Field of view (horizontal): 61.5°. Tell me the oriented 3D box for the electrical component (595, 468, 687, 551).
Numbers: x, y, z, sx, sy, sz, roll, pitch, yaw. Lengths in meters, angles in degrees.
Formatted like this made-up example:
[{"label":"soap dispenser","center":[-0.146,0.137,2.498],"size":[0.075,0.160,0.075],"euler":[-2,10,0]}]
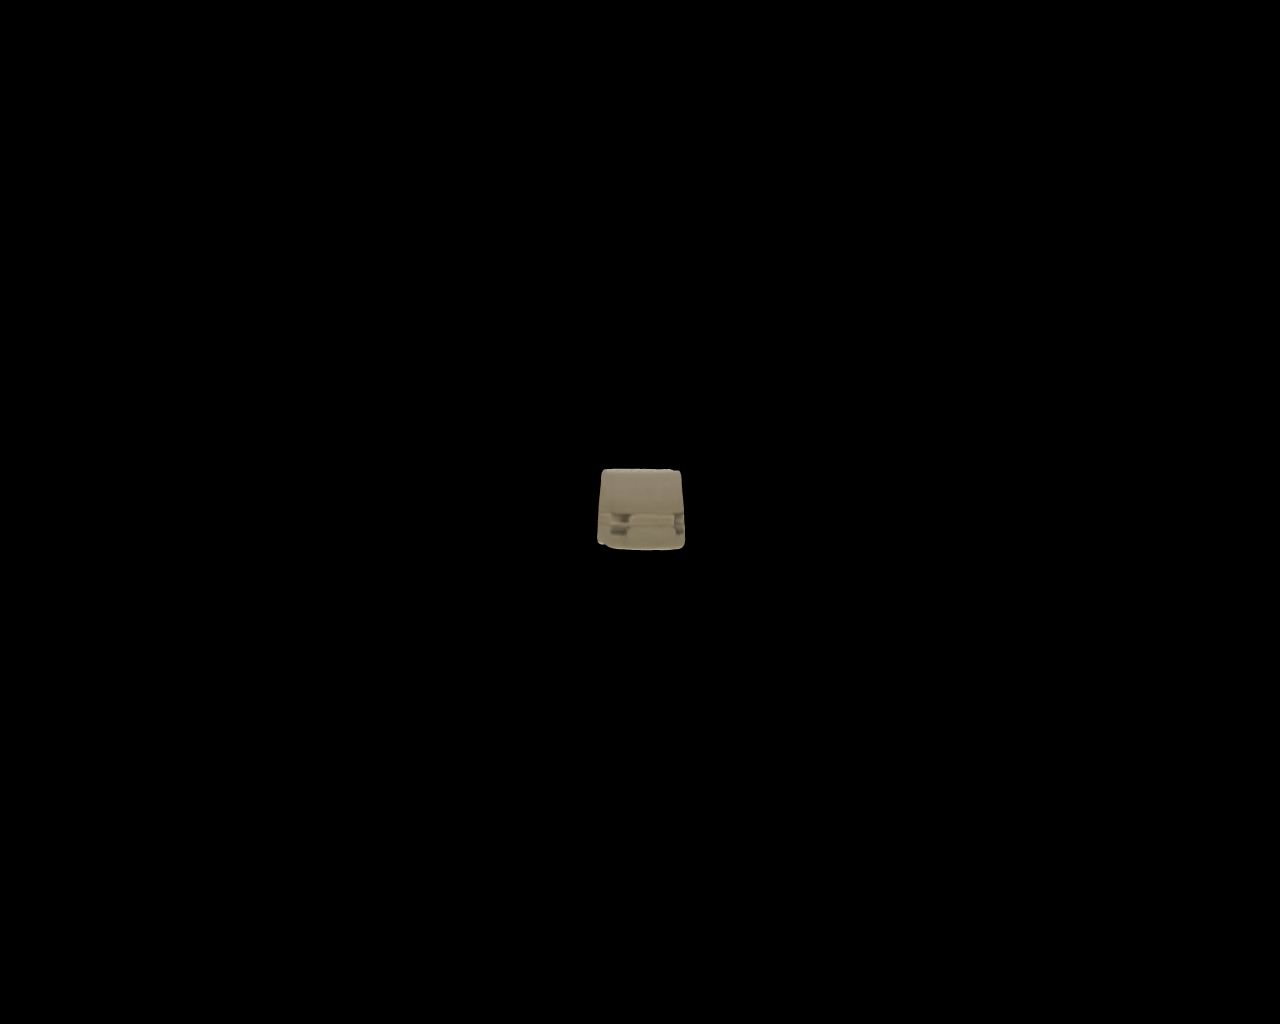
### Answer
[{"label":"electrical component","center":[0.001,-0.003,0.650],"size":[0.055,0.047,0.055],"euler":[0,4,0]}]
